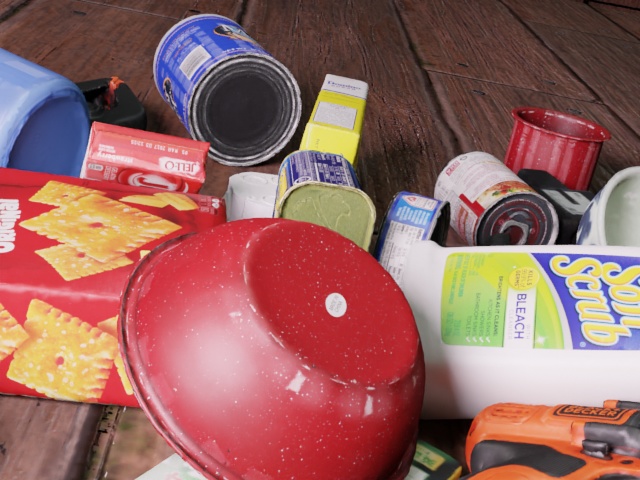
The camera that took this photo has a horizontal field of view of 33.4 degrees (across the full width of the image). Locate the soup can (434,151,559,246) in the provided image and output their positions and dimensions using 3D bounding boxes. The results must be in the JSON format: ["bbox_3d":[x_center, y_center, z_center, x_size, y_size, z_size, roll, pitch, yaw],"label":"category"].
[{"bbox_3d":[0.138,-0.024,0.853,0.068,0.068,0.102,6,22,-17],"label":"soup can"}]

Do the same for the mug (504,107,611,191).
[{"bbox_3d":[0.218,-0.073,0.999,0.093,0.081,0.117,21,23,21],"label":"mug"}]

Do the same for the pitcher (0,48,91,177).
[{"bbox_3d":[-0.288,-0.088,0.721,0.243,0.149,0.144,22,9,17],"label":"pitcher"}]

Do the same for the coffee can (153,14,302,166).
[{"bbox_3d":[-0.087,-0.139,0.969,0.102,0.103,0.140,3,23,-23],"label":"coffee can"}]

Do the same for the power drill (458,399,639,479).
[{"bbox_3d":[0.108,0.115,0.435,0.185,0.057,0.187,-4,6,41],"label":"power drill"}]

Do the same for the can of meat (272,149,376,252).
[{"bbox_3d":[-0.004,0.001,0.667,0.057,0.102,0.084,8,19,-7],"label":"can of meat"}]

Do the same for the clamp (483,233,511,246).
[{"bbox_3d":[0.120,0.040,0.717,0.171,0.039,0.120,-6,31,-44],"label":"clamp"}]

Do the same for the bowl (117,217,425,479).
[{"bbox_3d":[-0.008,0.043,0.488,0.162,0.055,0.162,23,40,-21],"label":"bowl"}]

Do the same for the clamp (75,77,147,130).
[{"bbox_3d":[-0.210,-0.097,0.888,0.164,0.036,0.210,11,25,-4],"label":"clamp"}]

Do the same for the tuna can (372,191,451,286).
[{"bbox_3d":[0.057,0.012,0.692,0.034,0.086,0.086,15,21,13],"label":"tuna can"}]

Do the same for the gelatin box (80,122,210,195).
[{"bbox_3d":[-0.115,-0.039,0.683,0.073,0.030,0.089,11,-22,-14],"label":"gelatin box"}]

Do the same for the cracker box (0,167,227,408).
[{"bbox_3d":[-0.157,0.016,0.585,0.213,0.072,0.164,8,21,-8],"label":"cracker box"}]

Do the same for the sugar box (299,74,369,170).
[{"bbox_3d":[0.009,-0.069,0.860,0.048,0.093,0.176,14,22,2],"label":"sugar box"}]

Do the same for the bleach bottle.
[{"bbox_3d":[0.169,0.042,0.557,0.251,0.068,0.102,-5,47,20],"label":"bleach bottle"}]
